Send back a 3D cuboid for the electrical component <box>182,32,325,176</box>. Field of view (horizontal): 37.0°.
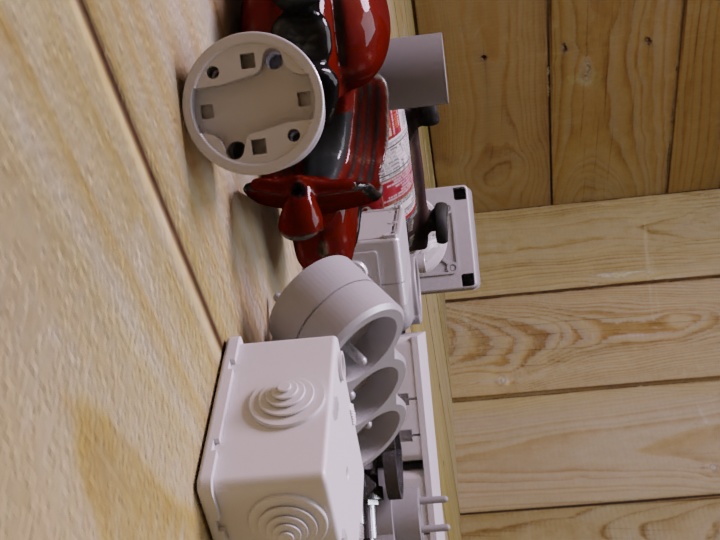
[{"bbox_3d":[-0.040,-0.066,0.438,0.047,0.055,0.055,-60,144,-86],"label":"electrical component"}]

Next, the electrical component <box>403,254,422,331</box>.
[{"bbox_3d":[0.018,0.017,0.864,0.095,0.059,0.053,-58,142,-80],"label":"electrical component"}]

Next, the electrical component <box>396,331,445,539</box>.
[{"bbox_3d":[0.026,0.144,0.824,0.105,0.060,0.186,13,72,-83],"label":"electrical component"}]

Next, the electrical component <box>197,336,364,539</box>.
[{"bbox_3d":[-0.027,0.085,0.441,0.099,0.048,0.099,-87,169,-55],"label":"electrical component"}]

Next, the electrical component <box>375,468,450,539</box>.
[{"bbox_3d":[0.022,0.163,0.709,0.052,0.074,0.138,73,13,-62],"label":"electrical component"}]

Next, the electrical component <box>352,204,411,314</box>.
[{"bbox_3d":[0.000,0.000,0.706,0.096,0.062,0.061,-76,160,-72],"label":"electrical component"}]

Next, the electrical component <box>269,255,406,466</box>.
[{"bbox_3d":[-0.019,0.040,0.542,0.074,0.052,0.138,43,-24,29],"label":"electrical component"}]

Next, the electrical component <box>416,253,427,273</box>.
[{"bbox_3d":[0.028,-0.003,0.965,0.048,0.062,0.048,-6,90,-84],"label":"electrical component"}]

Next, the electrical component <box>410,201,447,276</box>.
[{"bbox_3d":[0.043,-0.035,1.055,0.051,0.080,0.080,60,24,-63],"label":"electrical component"}]

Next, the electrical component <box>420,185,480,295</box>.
[{"bbox_3d":[0.066,-0.029,1.121,0.056,0.109,0.108,9,76,-81],"label":"electrical component"}]
